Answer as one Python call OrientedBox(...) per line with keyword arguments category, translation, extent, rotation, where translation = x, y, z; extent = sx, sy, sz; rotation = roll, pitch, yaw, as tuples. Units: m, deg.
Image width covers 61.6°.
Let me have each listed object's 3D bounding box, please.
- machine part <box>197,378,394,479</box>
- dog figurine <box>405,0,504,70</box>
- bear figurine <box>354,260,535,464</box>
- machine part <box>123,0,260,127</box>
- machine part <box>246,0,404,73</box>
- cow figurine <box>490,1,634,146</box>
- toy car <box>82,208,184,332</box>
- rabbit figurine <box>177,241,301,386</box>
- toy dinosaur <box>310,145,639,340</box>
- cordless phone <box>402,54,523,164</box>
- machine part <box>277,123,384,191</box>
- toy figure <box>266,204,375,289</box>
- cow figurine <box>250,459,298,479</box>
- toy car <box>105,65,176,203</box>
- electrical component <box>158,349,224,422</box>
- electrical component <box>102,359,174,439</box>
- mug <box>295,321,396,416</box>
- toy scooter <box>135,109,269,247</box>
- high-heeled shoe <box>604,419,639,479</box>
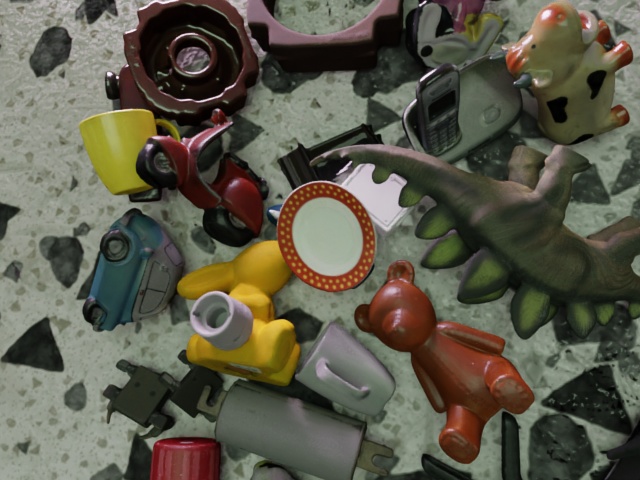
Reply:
OrientedBox(category="machine part", translation=(-0.034, 0.228, 0.640), extent=(0.243, 0.079, 0.079), rotation=(15, 84, 10))
OrientedBox(category="dog figurine", translation=(0.165, -0.345, 0.683), extent=(0.108, 0.191, 0.219), rotation=(4, 52, -7))
OrientedBox(category="bear figurine", translation=(0.127, 0.124, 0.605), extent=(0.196, 0.132, 0.120), rotation=(42, 108, 6))
OrientedBox(category="machine part", translation=(-0.171, -0.239, 0.721), extent=(0.179, 0.056, 0.179), rotation=(2, 80, -11))
OrientedBox(category="machine part", translation=(0.010, -0.330, 0.713), extent=(0.202, 0.087, 0.201), rotation=(0, 82, 8))
OrientedBox(category="cow figurine", translation=(0.269, -0.179, 0.596), extent=(0.127, 0.194, 0.085), rotation=(-29, 52, 10))
OrientedBox(category="toy car", translation=(-0.231, 0.046, 0.691), extent=(0.103, 0.109, 0.161), rotation=(17, 94, -6))
OrientedBox(category="rabbit figurine", translation=(-0.088, 0.080, 0.669), extent=(0.163, 0.121, 0.173), rotation=(8, 69, 20))
OrientedBox(category="toy dinosaur", translation=(0.220, -0.009, 0.602), extent=(0.471, 0.105, 0.198), rotation=(34, 90, 3))
OrientedBox(category="cordless phone", translation=(0.163, -0.168, 0.613), extent=(0.147, 0.184, 0.089), rotation=(-31, 74, 4))
OrientedBox(category="machine part", translation=(0.016, -0.108, 0.703), extent=(0.139, 0.039, 0.084), rotation=(-25, 73, 7))
OrientedBox(category="toy figure", translation=(-0.002, -0.001, 0.678), extent=(0.155, 0.064, 0.058), rotation=(40, 54, 17))
OrientedBox(category="cow figurine", translation=(-0.021, 0.335, 0.624), extent=(0.068, 0.098, 0.167), rotation=(-41, 96, -4))
OrientedBox(category="toy car", translation=(-0.247, -0.148, 0.745), extent=(0.089, 0.053, 0.202), rotation=(-6, 82, -12))
OrientedBox(category="electrical component", translation=(-0.156, 0.187, 0.683), extent=(0.094, 0.021, 0.063), rotation=(45, 75, -13))
OrientedBox(category="electrical component", translation=(-0.233, 0.209, 0.696), extent=(0.102, 0.045, 0.078), rotation=(20, 57, 9))
OrientedBox(category="mug", translation=(0.036, 0.158, 0.629), extent=(0.107, 0.109, 0.081), rotation=(32, 88, 0))
OrientedBox(category="toy scooter", translation=(-0.129, -0.086, 0.683), extent=(0.183, 0.075, 0.135), rotation=(42, 61, -27))
OrientedBox(category="high-heeled shoe", translation=(0.358, 0.304, 0.583), extent=(0.145, 0.086, 0.248), rotation=(-3, 99, -21))
